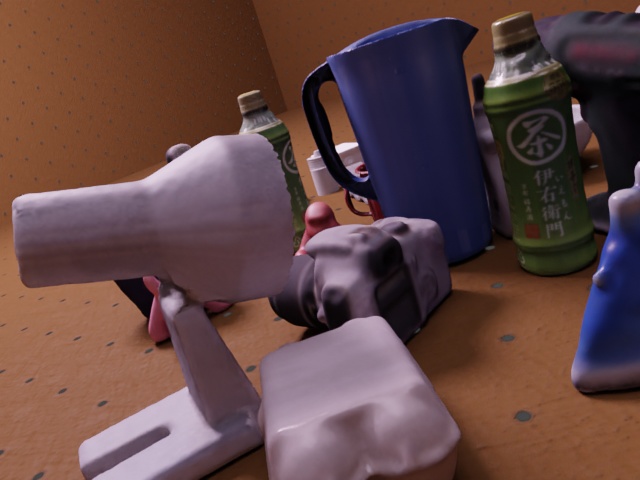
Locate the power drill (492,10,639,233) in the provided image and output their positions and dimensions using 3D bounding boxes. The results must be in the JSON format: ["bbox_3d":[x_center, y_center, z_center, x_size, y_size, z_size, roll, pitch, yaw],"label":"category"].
[{"bbox_3d":[0.267,-0.115,0.546,0.076,0.209,0.228,-25,19,-22],"label":"power drill"}]

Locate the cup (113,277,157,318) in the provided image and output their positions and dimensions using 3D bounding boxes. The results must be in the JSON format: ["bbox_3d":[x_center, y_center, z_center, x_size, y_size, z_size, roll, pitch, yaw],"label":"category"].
[{"bbox_3d":[-0.205,0.043,0.725,0.091,0.095,0.118,-7,20,32],"label":"cup"}]

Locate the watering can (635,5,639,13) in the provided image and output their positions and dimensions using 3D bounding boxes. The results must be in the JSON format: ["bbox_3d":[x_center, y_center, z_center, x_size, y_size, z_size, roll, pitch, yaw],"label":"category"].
[{"bbox_3d":[0.356,-0.145,0.572,0.172,0.194,0.101,-6,21,34],"label":"watering can"}]

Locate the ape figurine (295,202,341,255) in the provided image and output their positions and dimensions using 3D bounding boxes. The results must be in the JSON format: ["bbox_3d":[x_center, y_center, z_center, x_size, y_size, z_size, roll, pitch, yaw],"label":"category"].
[{"bbox_3d":[0.006,0.002,0.643,0.077,0.092,0.076,-14,17,12],"label":"ape figurine"}]

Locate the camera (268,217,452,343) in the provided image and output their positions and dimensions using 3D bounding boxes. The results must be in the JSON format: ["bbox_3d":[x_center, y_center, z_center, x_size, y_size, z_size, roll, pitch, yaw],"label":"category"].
[{"bbox_3d":[0.026,0.031,0.518,0.136,0.101,0.143,-1,24,43],"label":"camera"}]

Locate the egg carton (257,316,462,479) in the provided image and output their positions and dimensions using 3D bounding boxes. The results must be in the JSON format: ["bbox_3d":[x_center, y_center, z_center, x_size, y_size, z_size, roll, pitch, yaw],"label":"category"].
[{"bbox_3d":[0.016,0.105,0.349,0.107,0.069,0.150,-19,17,-4],"label":"egg carton"}]

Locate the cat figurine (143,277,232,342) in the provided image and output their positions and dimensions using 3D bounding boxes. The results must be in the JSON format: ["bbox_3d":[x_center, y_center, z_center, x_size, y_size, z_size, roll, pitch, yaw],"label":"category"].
[{"bbox_3d":[-0.156,0.037,0.655,0.067,0.118,0.128,-9,19,26],"label":"cat figurine"}]

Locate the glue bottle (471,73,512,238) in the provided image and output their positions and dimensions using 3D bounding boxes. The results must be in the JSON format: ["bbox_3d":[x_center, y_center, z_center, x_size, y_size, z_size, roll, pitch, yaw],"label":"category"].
[{"bbox_3d":[0.187,-0.092,0.616,0.037,0.173,0.078,-18,17,1],"label":"glue bottle"}]

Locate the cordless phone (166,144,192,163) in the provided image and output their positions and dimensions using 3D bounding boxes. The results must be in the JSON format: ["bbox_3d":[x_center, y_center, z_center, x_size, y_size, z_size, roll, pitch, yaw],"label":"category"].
[{"bbox_3d":[-0.149,-0.061,0.838,0.094,0.185,0.148,-12,18,20],"label":"cordless phone"}]

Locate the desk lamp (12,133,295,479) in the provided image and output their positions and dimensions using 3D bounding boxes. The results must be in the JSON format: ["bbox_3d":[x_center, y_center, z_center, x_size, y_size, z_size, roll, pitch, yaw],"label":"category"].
[{"bbox_3d":[-0.103,0.048,0.402,0.204,0.214,0.117,-25,18,-22],"label":"desk lamp"}]

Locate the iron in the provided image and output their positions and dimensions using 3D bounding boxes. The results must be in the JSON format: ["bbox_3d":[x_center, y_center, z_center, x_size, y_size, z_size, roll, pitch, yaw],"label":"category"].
[{"bbox_3d":[0.255,-0.015,0.361,0.258,0.141,0.118,-22,18,-13],"label":"iron"}]

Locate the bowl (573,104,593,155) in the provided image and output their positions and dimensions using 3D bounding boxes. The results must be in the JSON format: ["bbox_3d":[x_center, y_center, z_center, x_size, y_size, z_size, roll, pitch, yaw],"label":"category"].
[{"bbox_3d":[0.292,-0.126,0.783,0.167,0.075,0.167,-16,17,5],"label":"bowl"}]
